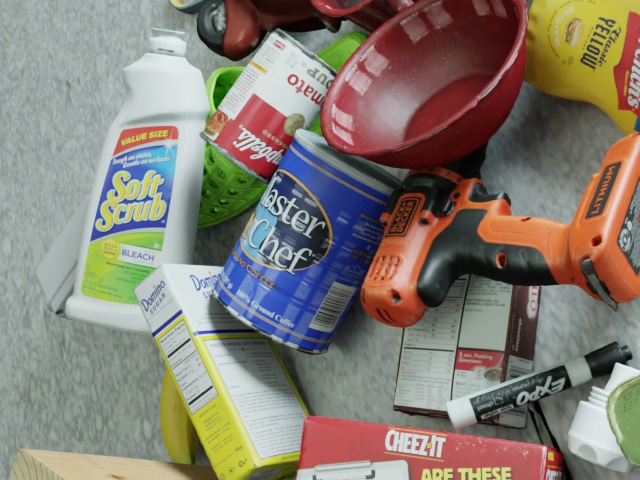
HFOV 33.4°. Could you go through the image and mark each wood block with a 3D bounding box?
[{"bbox_3d":[-0.125,0.216,0.783,0.091,0.205,0.090,17,89,44],"label":"wood block"}]

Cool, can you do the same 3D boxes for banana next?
[{"bbox_3d":[-0.099,0.106,0.910,0.070,0.037,0.198,12,86,28],"label":"banana"}]

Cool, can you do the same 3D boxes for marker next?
[{"bbox_3d":[0.139,0.092,0.678,0.121,0.020,0.020,-21,61,6],"label":"marker"}]

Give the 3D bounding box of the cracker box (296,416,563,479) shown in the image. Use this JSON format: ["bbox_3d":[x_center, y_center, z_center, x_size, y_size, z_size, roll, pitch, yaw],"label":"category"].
[{"bbox_3d":[0.061,0.230,0.681,0.164,0.072,0.213,3,78,24],"label":"cracker box"}]

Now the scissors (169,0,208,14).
[{"bbox_3d":[-0.090,-0.226,1.013,0.096,0.016,0.202,-49,51,22],"label":"scissors"}]

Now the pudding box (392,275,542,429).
[{"bbox_3d":[0.101,0.069,0.739,0.090,0.039,0.113,0,75,42],"label":"pudding box"}]

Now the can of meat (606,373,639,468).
[{"bbox_3d":[0.222,0.093,0.593,0.102,0.083,0.057,-35,56,29],"label":"can of meat"}]

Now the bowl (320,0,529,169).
[{"bbox_3d":[0.080,-0.101,0.730,0.162,0.055,0.162,-27,37,22],"label":"bowl"}]

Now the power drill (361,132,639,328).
[{"bbox_3d":[0.129,-0.023,0.700,0.188,0.057,0.184,-3,53,43],"label":"power drill"}]

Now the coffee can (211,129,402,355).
[{"bbox_3d":[-0.005,0.001,0.810,0.103,0.102,0.140,38,103,42],"label":"coffee can"}]

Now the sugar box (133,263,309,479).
[{"bbox_3d":[-0.069,0.102,0.822,0.048,0.093,0.176,-42,65,25],"label":"sugar box"}]

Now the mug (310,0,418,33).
[{"bbox_3d":[0.055,-0.197,0.828,0.093,0.081,0.117,-52,49,17],"label":"mug"}]

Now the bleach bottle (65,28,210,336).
[{"bbox_3d":[-0.149,-0.051,0.897,0.103,0.068,0.251,11,101,13],"label":"bleach bottle"}]

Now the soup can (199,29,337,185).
[{"bbox_3d":[-0.037,-0.104,0.832,0.102,0.068,0.069,-54,49,5],"label":"soup can"}]

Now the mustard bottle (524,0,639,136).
[{"bbox_3d":[0.215,-0.109,0.674,0.192,0.058,0.096,40,119,40],"label":"mustard bottle"}]
